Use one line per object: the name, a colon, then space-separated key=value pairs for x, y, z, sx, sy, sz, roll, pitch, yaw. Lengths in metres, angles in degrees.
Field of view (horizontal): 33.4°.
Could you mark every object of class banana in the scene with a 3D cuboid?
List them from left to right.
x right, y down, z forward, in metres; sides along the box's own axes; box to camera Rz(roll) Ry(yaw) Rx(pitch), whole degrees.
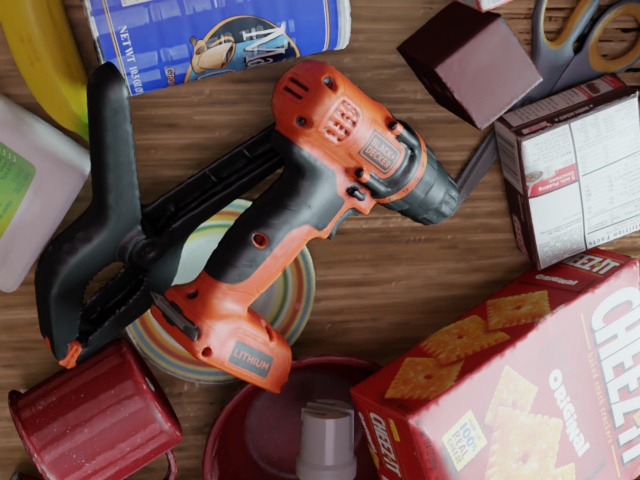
banana: x=-0.160 y=-0.147 z=0.610 sx=0.037 sy=0.070 sz=0.198 roll=-30 pitch=112 yaw=-46

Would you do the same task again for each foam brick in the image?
foam brick: x=0.092 y=-0.111 z=0.668 sx=0.051 sy=0.078 sz=0.053 roll=-39 pitch=113 yaw=2

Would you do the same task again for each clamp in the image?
clamp: x=-0.102 y=-0.008 z=0.645 sx=0.164 sy=0.036 sz=0.210 roll=1 pitch=129 yaw=-45

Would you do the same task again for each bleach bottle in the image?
bleach bottle: x=-0.264 y=-0.073 z=0.615 sx=0.250 sy=0.068 sz=0.103 roll=31 pitch=101 yaw=-18

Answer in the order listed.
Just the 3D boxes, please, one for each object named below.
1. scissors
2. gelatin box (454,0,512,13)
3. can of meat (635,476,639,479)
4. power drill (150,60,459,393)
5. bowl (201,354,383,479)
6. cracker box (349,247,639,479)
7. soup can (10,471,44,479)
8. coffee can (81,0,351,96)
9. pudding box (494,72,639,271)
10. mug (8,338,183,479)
scissors: x=0.158 y=-0.094 z=0.722 sx=0.096 sy=0.016 sz=0.202 roll=15 pitch=106 yaw=-17
gelatin box: x=0.122 y=-0.173 z=0.654 sx=0.089 sy=0.073 sz=0.030 roll=-24 pitch=114 yaw=-4
can of meat: x=0.289 y=0.161 z=0.821 sx=0.083 sy=0.057 sz=0.102 roll=29 pitch=102 yaw=-22
power drill: x=-0.004 y=0.001 z=0.662 sx=0.187 sy=0.057 sz=0.184 roll=-56 pitch=139 yaw=1
bowl: x=-0.006 y=0.143 z=0.751 sx=0.162 sy=0.055 sz=0.162 roll=-4 pitch=110 yaw=-11
cracker box: x=0.140 y=0.123 z=0.729 sx=0.213 sy=0.072 sz=0.164 roll=-29 pitch=115 yaw=-25
soup can: x=-0.168 y=0.204 z=0.732 sx=0.102 sy=0.068 sz=0.068 roll=18 pitch=105 yaw=-18
coffee can: x=-0.063 y=-0.145 z=0.609 sx=0.140 sy=0.103 sz=0.103 roll=-14 pitch=112 yaw=-7
pudding box: x=0.173 y=-0.045 z=0.722 sx=0.090 sy=0.039 sz=0.113 roll=-22 pitch=126 yaw=-6
mug: x=-0.137 y=0.127 z=0.698 sx=0.081 sy=0.093 sz=0.117 roll=-31 pitch=104 yaw=-5
